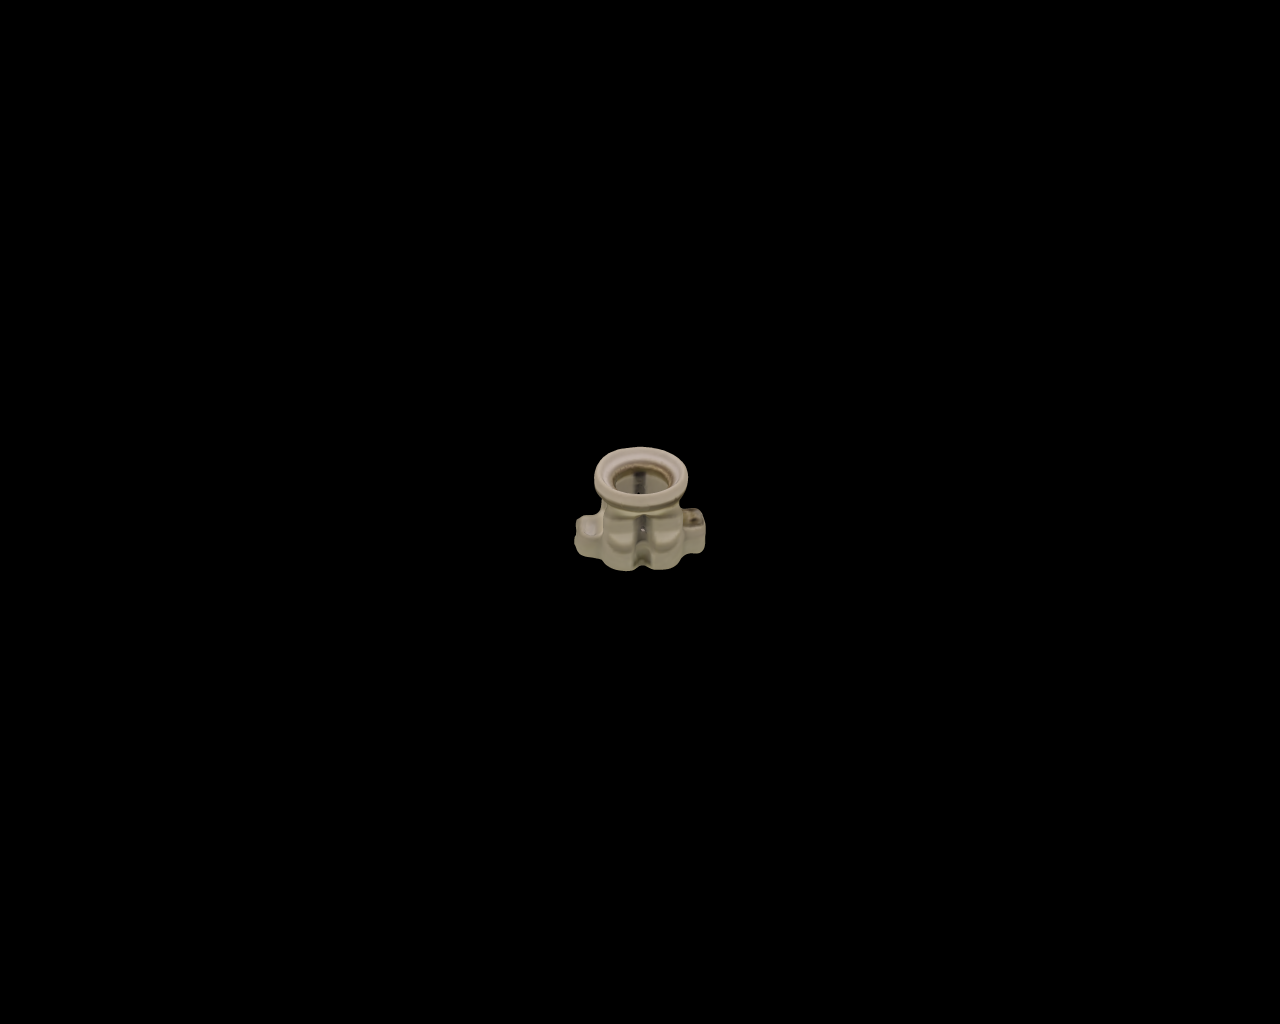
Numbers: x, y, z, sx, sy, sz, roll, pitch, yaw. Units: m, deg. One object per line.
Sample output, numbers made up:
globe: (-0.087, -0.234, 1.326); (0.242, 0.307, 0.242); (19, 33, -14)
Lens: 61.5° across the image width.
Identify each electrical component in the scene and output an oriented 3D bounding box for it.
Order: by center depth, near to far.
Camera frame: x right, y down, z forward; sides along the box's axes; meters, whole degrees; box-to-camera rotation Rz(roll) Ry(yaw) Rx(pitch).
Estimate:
electrical component: (0.001, -0.003, 0.650); (0.078, 0.056, 0.058); (-2, 36, -2)
